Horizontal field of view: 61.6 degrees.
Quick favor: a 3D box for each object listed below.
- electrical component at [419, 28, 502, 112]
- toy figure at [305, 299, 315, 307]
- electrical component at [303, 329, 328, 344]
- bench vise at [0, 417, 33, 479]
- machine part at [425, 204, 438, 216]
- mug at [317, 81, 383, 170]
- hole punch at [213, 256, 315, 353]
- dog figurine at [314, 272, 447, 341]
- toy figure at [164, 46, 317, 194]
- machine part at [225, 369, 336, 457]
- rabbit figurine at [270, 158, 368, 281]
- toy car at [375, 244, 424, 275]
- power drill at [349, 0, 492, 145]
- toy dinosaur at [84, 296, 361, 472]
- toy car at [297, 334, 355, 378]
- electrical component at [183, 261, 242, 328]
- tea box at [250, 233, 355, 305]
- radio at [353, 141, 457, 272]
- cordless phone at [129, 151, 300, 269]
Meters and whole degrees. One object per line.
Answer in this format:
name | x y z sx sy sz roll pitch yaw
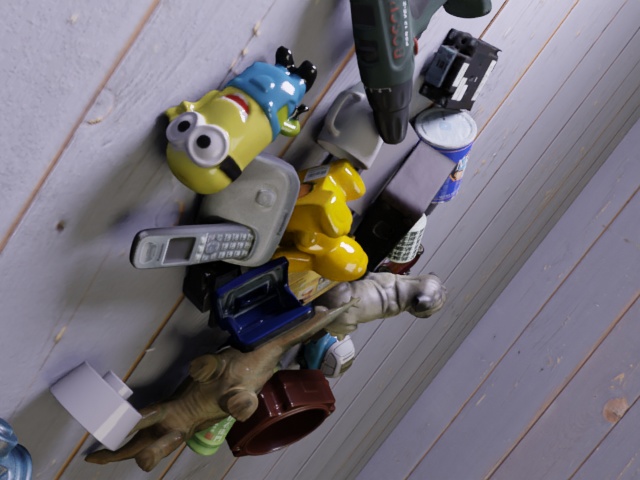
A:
electrical component | 0.224 -0.272 0.866 0.134 0.058 0.114 -10 131 -52
toy figure | -0.025 0.118 0.979 0.064 0.058 0.154 -41 155 2
electrical component | 0.000 0.162 1.068 0.102 0.045 0.078 -34 -166 12
bench vise | -0.385 0.313 0.578 0.223 0.129 0.240 -59 140 -27
machine part | 0.224 -0.086 1.128 0.084 0.039 0.139 -51 157 20
mug | 0.049 -0.164 0.720 0.109 0.081 0.107 34 85 -51
hole punch | -0.083 0.085 0.714 0.142 0.092 0.116 -30 -177 -22
dog figurine | 0.102 0.104 0.917 0.172 0.191 0.121 -29 105 -49
toy figure | -0.078 -0.121 0.558 0.180 0.082 0.089 -46 140 -24
machine part | -0.082 0.349 1.082 0.201 0.087 0.201 15 128 -48
rabbit figurine | -0.002 -0.002 0.739 0.162 0.122 0.173 -18 128 21
toy car | 0.163 0.068 1.211 0.202 0.053 0.089 -31 158 -42
power drill | 0.121 -0.260 0.662 0.207 0.086 0.231 -39 133 -18
toy dinosaur | -0.139 0.212 0.811 0.471 0.105 0.198 -29 175 0
toy car | 0.026 0.241 1.166 0.109 0.103 0.161 -24 145 -43
electrical component | -0.143 0.062 0.733 0.075 0.048 0.119 -28 146 -37
tea box | -0.028 0.045 0.862 0.169 0.068 0.098 -26 138 -38
radio | 0.123 -0.046 0.887 0.131 0.073 0.229 -52 175 -30
cordless phone | -0.123 -0.034 0.609 0.184 0.089 0.146 -10 133 -47
